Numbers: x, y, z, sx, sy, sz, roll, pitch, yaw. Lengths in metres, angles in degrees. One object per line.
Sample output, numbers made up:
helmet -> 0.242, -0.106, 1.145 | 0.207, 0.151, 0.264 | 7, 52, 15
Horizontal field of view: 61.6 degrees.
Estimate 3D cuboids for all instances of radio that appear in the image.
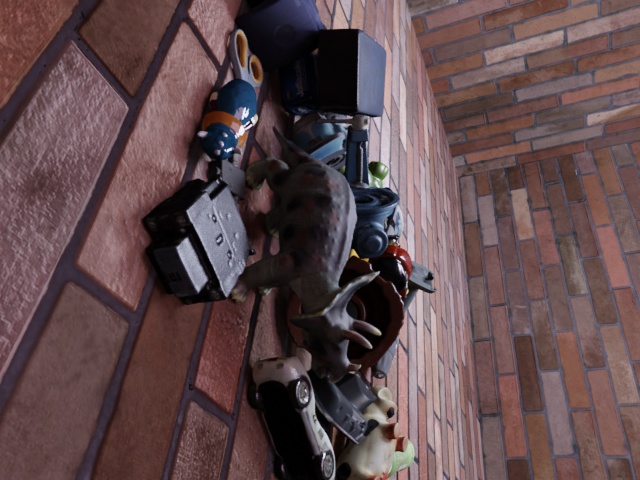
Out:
radio -> 0.062, -0.287, 0.952 | 0.229, 0.073, 0.131 | -28, 122, -68

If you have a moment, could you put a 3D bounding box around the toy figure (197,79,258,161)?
toy figure -> -0.118, -0.150, 0.696 | 0.057, 0.064, 0.154 | 93, 6, -48

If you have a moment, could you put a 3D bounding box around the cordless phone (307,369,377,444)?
cordless phone -> 0.015, 0.304, 0.833 | 0.146, 0.089, 0.184 | 57, 42, -47

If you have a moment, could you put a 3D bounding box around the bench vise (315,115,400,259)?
bench vise -> 0.060, -0.085, 0.872 | 0.224, 0.129, 0.240 | -89, 178, -67

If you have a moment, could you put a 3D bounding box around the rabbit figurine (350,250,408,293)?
rabbit figurine -> 0.077, 0.068, 1.033 | 0.173, 0.122, 0.162 | -16, 97, -50

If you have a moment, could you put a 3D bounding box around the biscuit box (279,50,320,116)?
biscuit box -> -0.040, -0.332, 0.980 | 0.059, 0.063, 0.202 | 16, 66, -65

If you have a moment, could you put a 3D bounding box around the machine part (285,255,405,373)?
machine part -> 0.036, 0.113, 0.816 | 0.056, 0.179, 0.179 | 119, -36, -81

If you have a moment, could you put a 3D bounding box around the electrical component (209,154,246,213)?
electrical component -> -0.123, -0.079, 0.706 | 0.063, 0.021, 0.094 | 33, 51, -62

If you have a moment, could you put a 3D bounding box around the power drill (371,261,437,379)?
power drill -> 0.171, 0.159, 1.150 | 0.232, 0.086, 0.207 | -73, -177, -64

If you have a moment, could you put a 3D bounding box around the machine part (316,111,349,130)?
machine part -> 0.004, -0.294, 1.057 | 0.079, 0.079, 0.243 | -21, 99, -69

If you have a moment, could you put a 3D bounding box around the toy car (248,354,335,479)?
toy car -> -0.035, 0.245, 0.709 | 0.056, 0.074, 0.201 | -50, 127, -62

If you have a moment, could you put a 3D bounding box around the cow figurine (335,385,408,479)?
cow figurine -> 0.081, 0.341, 0.929 | 0.195, 0.127, 0.085 | -62, 139, -37

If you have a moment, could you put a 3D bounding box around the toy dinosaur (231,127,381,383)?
toy dinosaur -> -0.010, -0.020, 0.735 | 0.131, 0.192, 0.405 | 46, 40, -59

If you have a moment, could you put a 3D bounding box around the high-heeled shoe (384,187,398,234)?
high-heeled shoe -> 0.125, 0.008, 1.202 | 0.145, 0.086, 0.248 | -85, -175, -63

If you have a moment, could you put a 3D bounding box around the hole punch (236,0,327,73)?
hole punch -> -0.062, -0.346, 0.869 | 0.142, 0.116, 0.092 | 58, 38, -44

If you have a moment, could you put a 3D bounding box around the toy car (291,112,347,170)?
toy car -> 0.000, -0.175, 0.962 | 0.103, 0.109, 0.161 | 62, 10, 9

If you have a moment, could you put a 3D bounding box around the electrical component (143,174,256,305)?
electrical component -> -0.132, 0.004, 0.596 | 0.134, 0.058, 0.114 | -65, 138, -57

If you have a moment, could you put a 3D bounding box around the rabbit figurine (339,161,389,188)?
rabbit figurine -> 0.063, -0.093, 1.065 | 0.170, 0.121, 0.159 | 26, 77, -83

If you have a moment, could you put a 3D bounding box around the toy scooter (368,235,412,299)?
toy scooter -> 0.124, 0.053, 0.946 | 0.183, 0.075, 0.135 | 83, 17, -49
